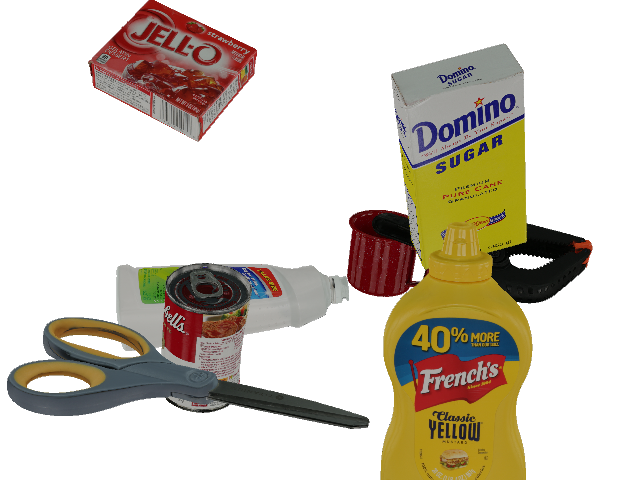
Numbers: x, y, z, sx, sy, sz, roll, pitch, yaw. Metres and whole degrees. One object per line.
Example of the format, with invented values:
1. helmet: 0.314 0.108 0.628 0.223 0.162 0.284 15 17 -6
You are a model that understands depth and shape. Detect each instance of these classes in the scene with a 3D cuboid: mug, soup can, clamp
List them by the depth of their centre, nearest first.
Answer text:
1. soup can: -0.093 0.078 0.859 0.068 0.102 0.068 6 31 -4
2. clamp: 0.162 0.033 1.026 0.210 0.164 0.036 -2 -43 -5
3. mug: 0.087 0.021 1.316 0.117 0.081 0.093 19 27 26

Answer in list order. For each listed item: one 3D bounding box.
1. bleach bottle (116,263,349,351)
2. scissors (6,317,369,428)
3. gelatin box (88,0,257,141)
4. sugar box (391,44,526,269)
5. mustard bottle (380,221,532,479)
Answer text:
1. bleach bottle: -0.096 0.062 1.178 0.250 0.068 0.102 -6 36 -6
2. scissors: -0.084 0.085 0.576 0.202 0.016 0.096 17 29 29
3. gelatin box: -0.099 -0.117 0.723 0.089 0.073 0.030 28 -32 11
4. sugar box: 0.112 -0.061 0.837 0.093 0.048 0.176 -16 -44 -3
5. mustard bottle: 0.089 0.083 0.699 0.096 0.192 0.058 2 13 7
